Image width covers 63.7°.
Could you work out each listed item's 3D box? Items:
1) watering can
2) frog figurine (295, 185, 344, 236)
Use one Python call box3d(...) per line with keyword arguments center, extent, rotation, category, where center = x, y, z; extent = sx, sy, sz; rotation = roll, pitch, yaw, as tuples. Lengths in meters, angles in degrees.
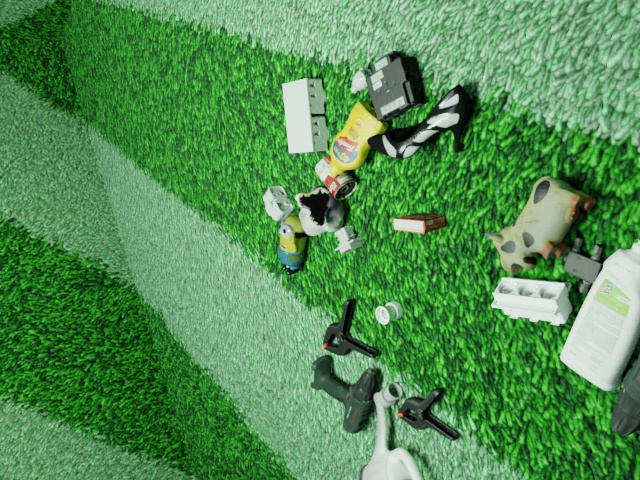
box3d(center=(0.177, 0.590, 1.327), extent=(0.104, 0.354, 0.220), rotation=(-2, -33, -34), category="watering can")
box3d(center=(0.004, -0.070, 1.385), extent=(0.138, 0.124, 0.157), rotation=(30, -14, 18), category="frog figurine")
